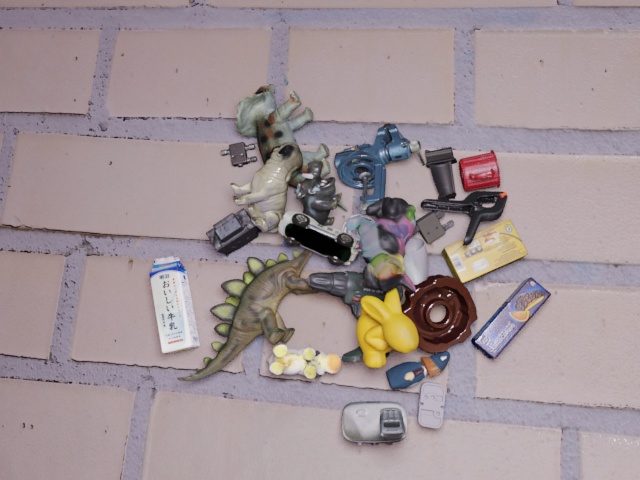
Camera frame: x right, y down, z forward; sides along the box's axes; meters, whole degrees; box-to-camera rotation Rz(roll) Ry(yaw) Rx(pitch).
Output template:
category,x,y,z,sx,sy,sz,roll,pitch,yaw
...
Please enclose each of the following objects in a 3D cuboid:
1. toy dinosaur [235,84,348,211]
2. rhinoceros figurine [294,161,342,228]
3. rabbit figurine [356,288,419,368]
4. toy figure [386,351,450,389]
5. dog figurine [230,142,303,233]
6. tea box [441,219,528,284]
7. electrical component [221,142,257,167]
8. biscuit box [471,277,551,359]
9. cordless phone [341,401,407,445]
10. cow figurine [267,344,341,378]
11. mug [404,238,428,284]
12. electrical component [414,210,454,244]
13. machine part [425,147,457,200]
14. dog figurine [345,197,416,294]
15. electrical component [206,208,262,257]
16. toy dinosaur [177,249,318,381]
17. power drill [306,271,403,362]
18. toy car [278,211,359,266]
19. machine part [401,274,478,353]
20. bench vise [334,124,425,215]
category,x,y,z,sx,sy,sz,roll,pitch,yaw
toy dinosaur,-0.088,-0.228,1.358,0.192,0.131,0.404,-23,84,19
rhinoceros figurine,-0.007,-0.099,1.295,0.112,0.073,0.190,14,125,10
rabbit figurine,0.153,0.185,1.136,0.122,0.173,0.162,-13,91,-17
toy figure,0.229,0.296,1.235,0.154,0.064,0.057,-19,118,-1
dog figurine,-0.096,-0.122,1.289,0.190,0.172,0.121,-34,43,7
tea box,0.386,0.030,1.267,0.170,0.068,0.098,-22,77,1
electrical component,-0.214,-0.222,1.413,0.094,0.021,0.063,-10,78,4
biscuit box,0.437,0.180,1.234,0.063,0.059,0.202,42,86,13
cordless phone,0.117,0.408,1.163,0.147,0.184,0.088,-2,83,6
cow figurine,-0.039,0.289,1.262,0.167,0.098,0.068,9,74,-11
mug,0.221,0.054,1.274,0.081,0.109,0.107,0,115,30
electrical component,0.265,-0.039,1.310,0.102,0.045,0.078,-38,105,1
machine part,0.306,-0.163,1.332,0.084,0.039,0.139,-5,76,0
dog figurine,0.160,0.017,1.163,0.191,0.108,0.219,-31,39,-3
electrical component,-0.211,-0.018,1.315,0.115,0.134,0.058,-36,79,0
toy dinosaur,-0.150,0.169,1.290,0.199,0.105,0.471,31,74,19
power drill,0.082,0.175,1.246,0.232,0.086,0.207,-1,78,-18
toy car,-0.003,-0.004,1.278,0.202,0.056,0.073,24,120,-1
machine part,0.269,0.166,1.232,0.179,0.056,0.179,-1,98,-8
bench vise,0.136,-0.163,1.294,0.224,0.128,0.241,-2,54,14
